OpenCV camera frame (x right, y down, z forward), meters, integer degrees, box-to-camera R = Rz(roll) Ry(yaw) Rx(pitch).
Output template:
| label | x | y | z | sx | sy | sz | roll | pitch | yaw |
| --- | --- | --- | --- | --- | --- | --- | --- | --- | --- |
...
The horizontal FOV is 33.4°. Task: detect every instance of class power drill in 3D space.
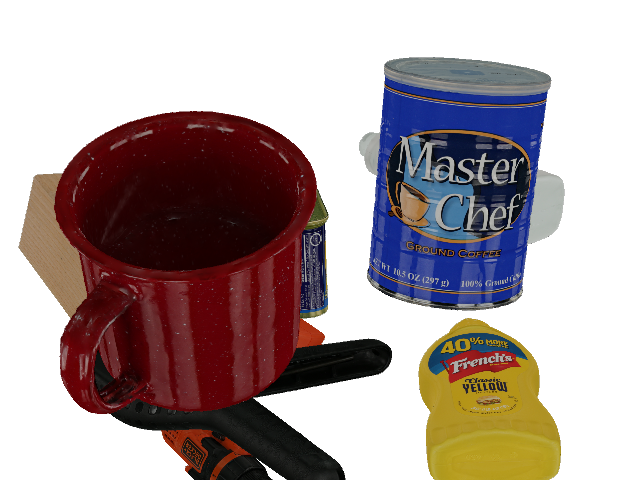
| label | x | y | z | sx | sy | sz | roll | pitch | yaw |
| --- | --- | --- | --- | --- | --- | --- | --- | --- | --- |
| power drill | -0.066 | 0.157 | 1.012 | 0.057 | 0.188 | 0.185 | 14 | 12 | -47 |

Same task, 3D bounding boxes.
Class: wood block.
| label | x | y | z | sx | sy | sz | roll | pitch | yaw |
| --- | --- | --- | --- | --- | --- | --- | --- | --- | --- |
| wood block | -0.204 | 0.024 | 1.033 | 0.090 | 0.091 | 0.206 | -4 | 35 | -41 |

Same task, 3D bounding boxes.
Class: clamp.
| label | x | y | z | sx | sy | sz | roll | pitch | yaw |
| --- | --- | --- | --- | --- | --- | --- | --- | --- | --- |
| clamp | -0.059 | 0.090 | 0.682 | 0.210 | 0.036 | 0.164 | 11 | 23 | 17 |

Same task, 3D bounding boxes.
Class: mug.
| label | x | y | z | sx | sy | sz | roll | pitch | yaw |
| --- | --- | --- | --- | --- | --- | --- | --- | --- | --- |
| mug | -0.054 | 0.018 | 0.398 | 0.093 | 0.081 | 0.117 | 20 | 46 | 19 |

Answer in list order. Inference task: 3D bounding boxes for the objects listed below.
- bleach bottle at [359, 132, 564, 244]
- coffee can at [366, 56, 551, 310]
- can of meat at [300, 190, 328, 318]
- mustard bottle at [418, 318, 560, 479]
| label | x | y | z | sx | sy | sz | roll | pitch | yaw |
| --- | --- | --- | --- | --- | --- | --- | --- | --- | --- |
| bleach bottle | 0.117 | -0.063 | 1.056 | 0.102 | 0.068 | 0.251 | -11 | 24 | -33 |
| coffee can | 0.086 | -0.039 | 0.678 | 0.103 | 0.140 | 0.103 | 4 | 17 | -1 |
| can of meat | -0.025 | 0.009 | 0.887 | 0.057 | 0.084 | 0.102 | -5 | 20 | -6 |
| mustard bottle | 0.127 | 0.118 | 0.847 | 0.096 | 0.058 | 0.191 | -4 | 26 | 4 |
